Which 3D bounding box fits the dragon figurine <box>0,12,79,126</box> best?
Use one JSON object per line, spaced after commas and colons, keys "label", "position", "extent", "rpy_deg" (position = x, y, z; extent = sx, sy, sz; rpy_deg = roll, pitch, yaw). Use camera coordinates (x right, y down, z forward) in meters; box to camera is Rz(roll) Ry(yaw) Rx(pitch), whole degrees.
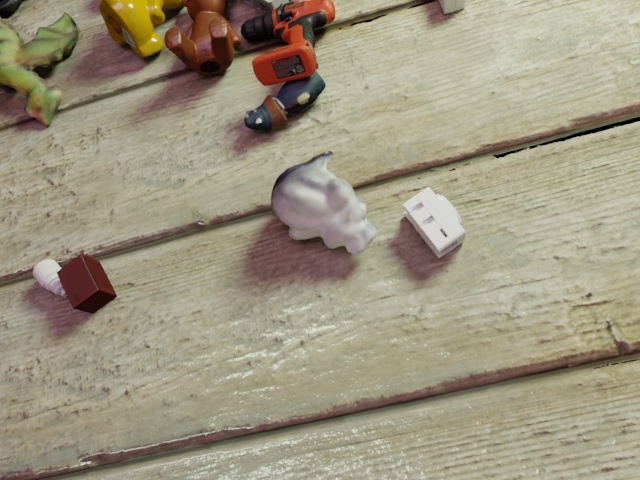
{"label": "dragon figurine", "position": [-0.623, -0.408, 1.071], "extent": [0.243, 0.120, 0.417], "rpy_deg": [-15, 69, -11]}

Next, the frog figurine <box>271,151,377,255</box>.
{"label": "frog figurine", "position": [0.002, -0.039, 0.779], "extent": [0.135, 0.123, 0.161], "rpy_deg": [-38, 74, 33]}
